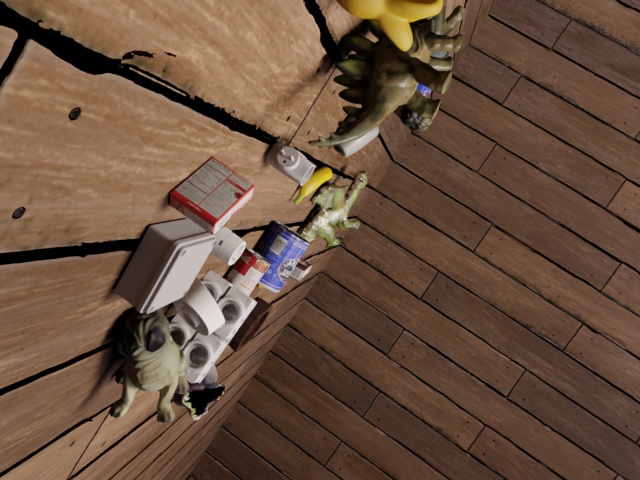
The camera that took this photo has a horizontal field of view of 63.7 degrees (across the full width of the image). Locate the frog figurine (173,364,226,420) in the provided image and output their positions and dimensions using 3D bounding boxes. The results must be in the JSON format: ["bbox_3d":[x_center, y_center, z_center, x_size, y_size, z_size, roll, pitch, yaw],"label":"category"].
[{"bbox_3d":[-0.326,0.372,1.349,0.137,0.122,0.161,-65,-153,7],"label":"frog figurine"}]

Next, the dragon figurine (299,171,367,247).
[{"bbox_3d":[0.005,-0.078,1.559,0.415,0.124,0.237,-38,146,-25],"label":"dragon figurine"}]
